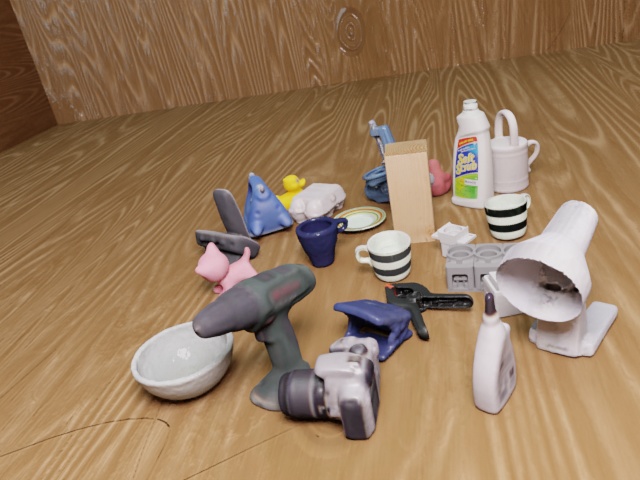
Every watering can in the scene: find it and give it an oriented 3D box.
[{"bbox_3d":[0.449,-0.219,1.397,0.173,0.194,0.100,-23,28,-22],"label":"watering can"}]

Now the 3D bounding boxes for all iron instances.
[{"bbox_3d":[-0.155,-0.106,1.474,0.119,0.142,0.257,-17,26,-11],"label":"iron"}]

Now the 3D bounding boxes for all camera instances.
[{"bbox_3d":[0.014,0.201,0.823,0.136,0.101,0.143,-5,26,13],"label":"camera"}]

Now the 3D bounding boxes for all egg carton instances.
[{"bbox_3d":[-0.005,-0.095,1.473,0.107,0.069,0.151,7,31,33],"label":"egg carton"}]

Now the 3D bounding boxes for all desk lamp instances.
[{"bbox_3d":[0.351,0.063,0.836,0.117,0.214,0.204,12,34,40],"label":"desk lamp"}]

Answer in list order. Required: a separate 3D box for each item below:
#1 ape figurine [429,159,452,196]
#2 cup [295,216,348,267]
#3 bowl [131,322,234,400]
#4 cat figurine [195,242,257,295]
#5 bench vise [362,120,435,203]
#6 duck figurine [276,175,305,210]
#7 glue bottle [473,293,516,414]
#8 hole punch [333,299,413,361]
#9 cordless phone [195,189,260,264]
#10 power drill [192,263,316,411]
[{"bbox_3d":[0.295,-0.164,1.466,0.077,0.092,0.076,1,28,25],"label":"ape figurine"},{"bbox_3d":[0.011,0.004,1.233,0.118,0.095,0.091,-19,27,-16],"label":"cup"},{"bbox_3d":[-0.215,0.207,0.934,0.167,0.075,0.167,-9,26,5],"label":"bowl"},{"bbox_3d":[-0.195,0.057,1.183,0.128,0.118,0.067,-22,27,-20],"label":"cat figurine"},{"bbox_3d":[0.192,-0.189,1.410,0.206,0.220,0.122,4,30,30],"label":"bench vise"},{"bbox_3d":[-0.079,-0.134,1.563,0.105,0.086,0.077,-20,27,-17],"label":"duck figurine"},{"bbox_3d":[0.232,0.144,0.765,0.037,0.173,0.078,12,34,39],"label":"glue bottle"},{"bbox_3d":[0.088,0.130,0.949,0.108,0.091,0.101,13,35,41],"label":"hole punch"},{"bbox_3d":[-0.225,-0.037,1.310,0.147,0.185,0.094,6,31,32],"label":"cordless phone"},{"bbox_3d":[-0.079,0.144,0.853,0.075,0.209,0.230,7,31,34],"label":"power drill"}]
